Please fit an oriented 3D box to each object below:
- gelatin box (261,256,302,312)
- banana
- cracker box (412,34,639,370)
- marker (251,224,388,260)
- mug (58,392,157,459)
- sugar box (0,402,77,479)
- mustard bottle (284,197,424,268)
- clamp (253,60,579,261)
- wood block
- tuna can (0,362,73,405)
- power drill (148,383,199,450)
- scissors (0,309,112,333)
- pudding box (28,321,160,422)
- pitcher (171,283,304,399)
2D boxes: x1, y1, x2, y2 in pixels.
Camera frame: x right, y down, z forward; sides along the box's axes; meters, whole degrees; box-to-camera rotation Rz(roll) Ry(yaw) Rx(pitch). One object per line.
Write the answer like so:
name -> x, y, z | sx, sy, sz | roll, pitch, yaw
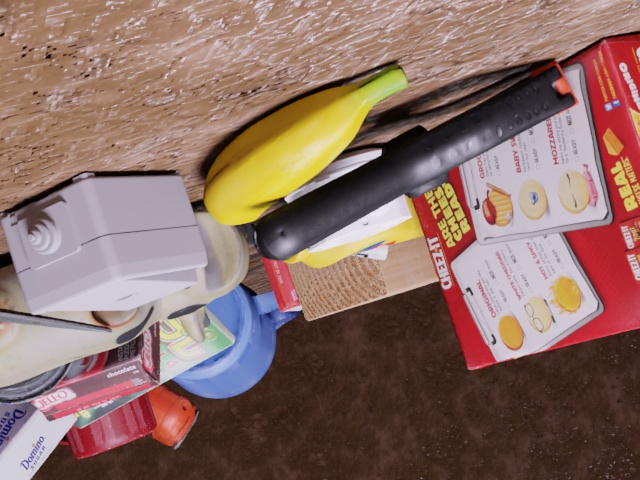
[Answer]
gelatin box -> -0.027, 0.028, 0.986 | 0.030, 0.073, 0.089 | -19, 174, 8
banana -> -0.025, -0.036, 0.558 | 0.069, 0.037, 0.198 | -15, 174, -29
cracker box -> 0.157, -0.017, 0.692 | 0.072, 0.164, 0.214 | -13, 172, -31
marker -> -0.006, 0.001, 0.860 | 0.121, 0.020, 0.020 | 6, 171, -7
mug -> -0.211, 0.154, 0.988 | 0.117, 0.081, 0.093 | -21, 176, 19
sugar box -> -0.294, 0.151, 0.893 | 0.176, 0.048, 0.093 | 14, -125, 36
mustard bottle -> 0.034, -0.018, 0.809 | 0.191, 0.058, 0.096 | -14, -173, -35
clamp -> 0.048, -0.041, 0.615 | 0.210, 0.036, 0.165 | -29, -178, -11
wood block -> 0.065, 0.005, 0.987 | 0.091, 0.090, 0.205 | -22, 174, 34
tuna can -> -0.207, 0.067, 0.713 | 0.086, 0.086, 0.034 | -17, 176, -21
power drill -> -0.208, 0.157, 1.123 | 0.057, 0.184, 0.187 | -57, 168, -11
scissors -> -0.203, 0.036, 0.534 | 0.096, 0.016, 0.201 | -11, 162, 24
pudding box -> -0.164, 0.069, 0.779 | 0.090, 0.113, 0.039 | -19, 130, 9
pitcher -> -0.105, 0.087, 1.079 | 0.145, 0.149, 0.243 | 25, 172, 4
